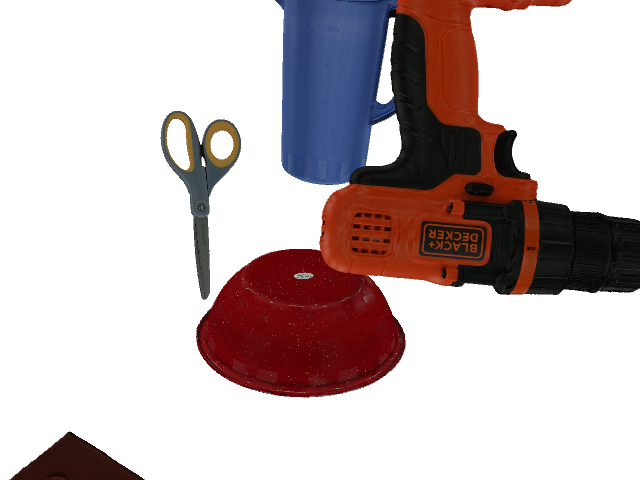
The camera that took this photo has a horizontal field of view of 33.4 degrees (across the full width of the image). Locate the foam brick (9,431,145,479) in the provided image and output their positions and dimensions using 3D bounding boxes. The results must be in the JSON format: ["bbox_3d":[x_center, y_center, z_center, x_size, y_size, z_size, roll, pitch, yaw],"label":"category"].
[{"bbox_3d":[-0.094,0.130,0.449,0.078,0.051,0.052,24,45,30],"label":"foam brick"}]

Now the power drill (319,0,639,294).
[{"bbox_3d":[0.097,-0.065,0.564,0.184,0.188,0.057,5,1,-5],"label":"power drill"}]

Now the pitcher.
[{"bbox_3d":[0.023,-0.195,1.311,0.144,0.243,0.149,-9,29,-27],"label":"pitcher"}]

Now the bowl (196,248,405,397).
[{"bbox_3d":[-0.014,0.051,0.811,0.162,0.055,0.162,2,27,-1],"label":"bowl"}]

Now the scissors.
[{"bbox_3d":[-0.113,-0.046,1.138,0.096,0.202,0.016,-17,-5,-23],"label":"scissors"}]
